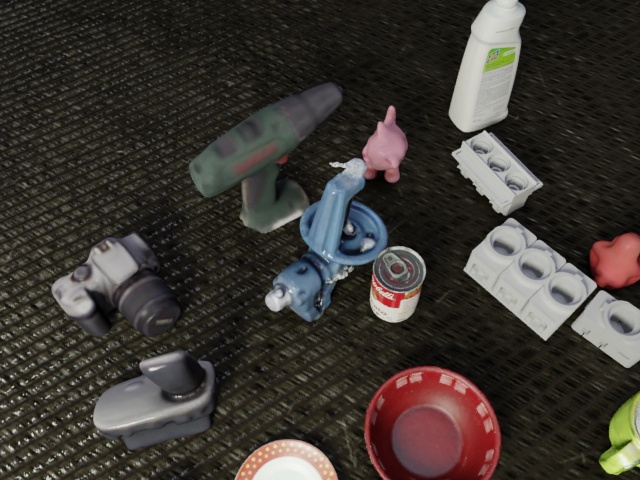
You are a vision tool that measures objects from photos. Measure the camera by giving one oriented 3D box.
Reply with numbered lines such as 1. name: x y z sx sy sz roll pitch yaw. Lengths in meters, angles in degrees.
1. camera: -0.267 0.073 0.778 0.143 0.101 0.136 -40 66 -20

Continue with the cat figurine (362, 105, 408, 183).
1. cat figurine: 0.104 -0.151 0.895 0.067 0.118 0.128 10 60 7

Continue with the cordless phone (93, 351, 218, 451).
1. cordless phone: -0.200 0.172 0.669 0.147 0.185 0.094 -17 60 -9

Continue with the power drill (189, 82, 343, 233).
1. power drill: -0.067 -0.108 0.820 0.230 0.208 0.075 -29 63 -15

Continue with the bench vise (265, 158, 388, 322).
1. bench vise: 0.018 0.007 0.743 0.121 0.220 0.207 20 62 13

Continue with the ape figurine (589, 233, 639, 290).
1. ape figurine: 0.422 0.023 0.801 0.076 0.092 0.077 -40 66 -20
